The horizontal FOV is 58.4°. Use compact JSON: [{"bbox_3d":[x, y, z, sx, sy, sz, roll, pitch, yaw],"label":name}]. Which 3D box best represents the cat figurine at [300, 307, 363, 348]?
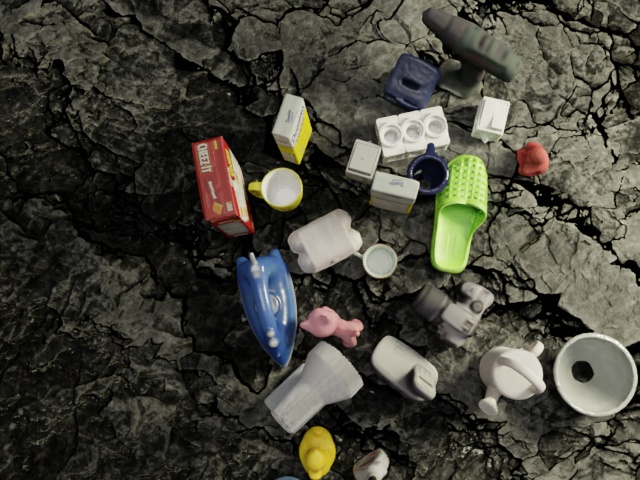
[{"bbox_3d":[0.026,0.181,1.209,0.127,0.118,0.067,19,83,5],"label":"cat figurine"}]

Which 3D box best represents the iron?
[{"bbox_3d":[-0.109,0.146,1.208,0.118,0.141,0.258,-15,81,0],"label":"iron"}]

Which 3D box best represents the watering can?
[{"bbox_3d":[0.385,0.274,1.140,0.101,0.194,0.173,21,83,6],"label":"watering can"}]

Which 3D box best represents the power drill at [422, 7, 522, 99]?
[{"bbox_3d":[0.312,-0.394,1.239,0.229,0.208,0.076,27,83,6],"label":"power drill"}]

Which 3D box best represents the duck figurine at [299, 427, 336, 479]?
[{"bbox_3d":[-0.007,0.445,1.186,0.077,0.086,0.104,2,81,3],"label":"duck figurine"}]

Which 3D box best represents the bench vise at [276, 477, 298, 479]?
[{"bbox_3d":[-0.027,0.525,1.107,0.207,0.220,0.121,-4,81,2],"label":"bench vise"}]

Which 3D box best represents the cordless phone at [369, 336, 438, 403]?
[{"bbox_3d":[0.173,0.265,1.156,0.147,0.185,0.094,34,84,7],"label":"cordless phone"}]

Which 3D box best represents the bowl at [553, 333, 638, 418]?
[{"bbox_3d":[0.560,0.279,1.192,0.167,0.075,0.167,0,81,3],"label":"bowl"}]

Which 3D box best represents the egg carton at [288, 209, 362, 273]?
[{"bbox_3d":[0.012,0.005,1.261,0.150,0.069,0.107,-28,81,-2],"label":"egg carton"}]

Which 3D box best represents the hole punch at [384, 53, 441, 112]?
[{"bbox_3d":[0.209,-0.351,1.296,0.108,0.091,0.101,28,84,7],"label":"hole punch"}]

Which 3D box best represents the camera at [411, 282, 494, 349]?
[{"bbox_3d":[0.275,0.139,1.213,0.136,0.101,0.143,34,84,7],"label":"camera"}]

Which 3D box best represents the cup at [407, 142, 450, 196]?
[{"bbox_3d":[0.234,-0.148,1.262,0.091,0.095,0.118,5,82,4],"label":"cup"}]

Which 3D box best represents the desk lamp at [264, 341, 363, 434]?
[{"bbox_3d":[-0.018,0.304,1.144,0.203,0.213,0.118,-43,82,-4],"label":"desk lamp"}]

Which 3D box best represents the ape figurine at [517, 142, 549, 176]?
[{"bbox_3d":[0.470,-0.179,1.257,0.076,0.092,0.078,36,84,7],"label":"ape figurine"}]

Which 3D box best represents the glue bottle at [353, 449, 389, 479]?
[{"bbox_3d":[0.103,0.461,1.135,0.078,0.173,0.037,-36,81,-3],"label":"glue bottle"}]
